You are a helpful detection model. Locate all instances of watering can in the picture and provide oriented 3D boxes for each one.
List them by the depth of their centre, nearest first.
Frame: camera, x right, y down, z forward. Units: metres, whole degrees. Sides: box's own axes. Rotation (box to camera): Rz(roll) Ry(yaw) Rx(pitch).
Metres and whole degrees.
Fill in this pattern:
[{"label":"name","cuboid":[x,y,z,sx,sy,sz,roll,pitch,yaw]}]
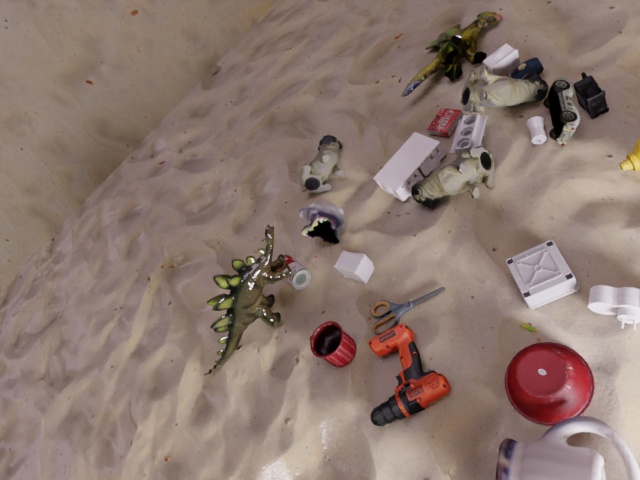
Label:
[{"label":"watering can","cuboid":[0.381,0.448,0.801,0.223,0.102,0.355,-8,52,35]}]

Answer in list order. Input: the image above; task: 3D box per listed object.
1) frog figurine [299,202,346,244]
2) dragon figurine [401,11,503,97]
[{"label":"frog figurine","cuboid":[0.005,-0.077,1.536,0.137,0.120,0.163,-2,39,-2]},{"label":"dragon figurine","cuboid":[0.419,-0.624,1.695,0.408,0.120,0.248,-31,26,12]}]
